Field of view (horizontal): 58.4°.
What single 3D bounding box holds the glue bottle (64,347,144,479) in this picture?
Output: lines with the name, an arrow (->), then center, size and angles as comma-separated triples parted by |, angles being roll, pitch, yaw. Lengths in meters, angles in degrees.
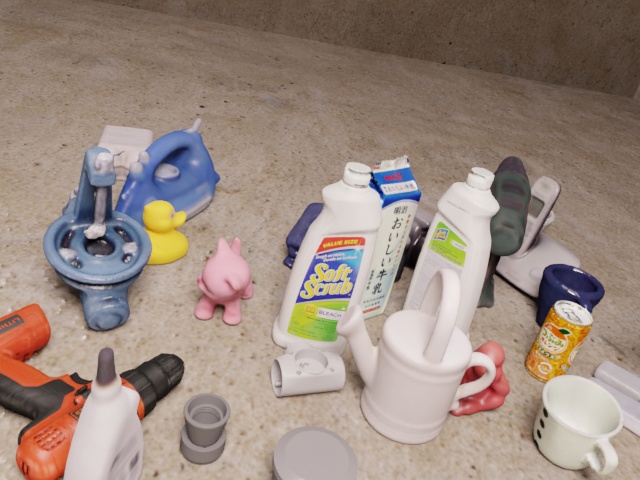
glue bottle -> -0.174, 0.156, 0.467 | 0.037, 0.173, 0.078 | 18, 29, 10

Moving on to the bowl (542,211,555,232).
bowl -> 0.379, -0.044, 1.159 | 0.167, 0.075, 0.167 | 10, 29, -5

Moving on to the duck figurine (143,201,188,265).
duck figurine -> -0.243, -0.016, 0.840 | 0.105, 0.086, 0.077 | -7, 34, -32

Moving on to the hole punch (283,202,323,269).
hole punch -> 0.008, 0.003, 0.903 | 0.108, 0.091, 0.101 | 21, 29, 14

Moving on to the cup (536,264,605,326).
cup -> 0.374, 0.104, 0.870 | 0.091, 0.095, 0.117 | 12, 28, -2

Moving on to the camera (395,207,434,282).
camera -> 0.161, 0.010, 0.945 | 0.136, 0.101, 0.143 | 29, 32, 27

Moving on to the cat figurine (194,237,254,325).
cat figurine -> -0.120, 0.045, 0.747 | 0.067, 0.118, 0.128 | 12, 28, -1

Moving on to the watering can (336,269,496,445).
watering can -> 0.106, 0.119, 0.626 | 0.173, 0.194, 0.100 | 3, 30, -18

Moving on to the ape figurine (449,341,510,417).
ape figurine -> 0.194, 0.162, 0.693 | 0.077, 0.092, 0.076 | 21, 29, 14

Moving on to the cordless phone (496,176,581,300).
cordless phone -> 0.378, -0.002, 0.968 | 0.094, 0.185, 0.147 | -8, 35, -33

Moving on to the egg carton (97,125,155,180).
egg carton -> -0.361, -0.162, 1.070 | 0.107, 0.069, 0.150 | 4, 30, -16

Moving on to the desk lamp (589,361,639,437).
desk lamp -> 0.460, 0.155, 0.689 | 0.202, 0.213, 0.118 | 32, 34, 32

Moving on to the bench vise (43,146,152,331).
bench vise -> -0.288, -0.026, 0.698 | 0.206, 0.220, 0.122 | 32, 34, 32

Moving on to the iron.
iron -> -0.259, -0.108, 0.939 | 0.118, 0.141, 0.259 | 18, 29, 10

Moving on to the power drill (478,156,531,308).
power drill -> 0.275, -0.009, 0.912 | 0.075, 0.208, 0.230 | 17, 29, 8
